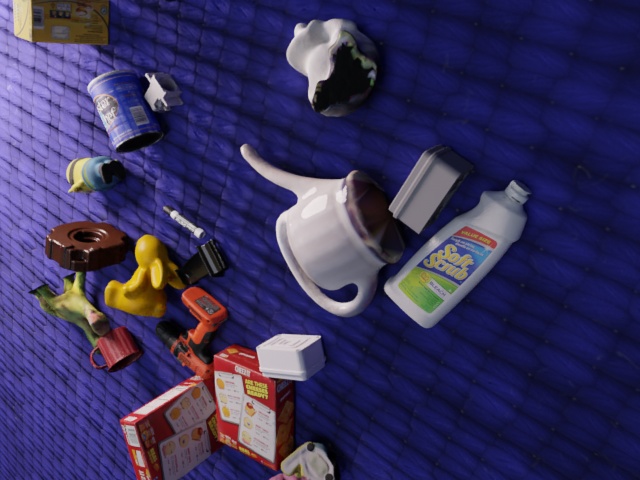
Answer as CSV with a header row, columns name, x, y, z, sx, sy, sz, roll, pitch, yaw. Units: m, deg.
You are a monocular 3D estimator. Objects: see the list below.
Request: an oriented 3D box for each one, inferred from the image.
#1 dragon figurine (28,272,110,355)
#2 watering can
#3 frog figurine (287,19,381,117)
name,x,y,z,sx,sy,sz,roll,pitch,yaw
dragon figurine,-0.667,0.213,1.398,0.124,0.242,0.406,-32,7,-38
watering can,0.003,-0.042,0.838,0.221,0.348,0.105,-29,-3,36
frog figurine,0.016,-0.267,0.786,0.123,0.134,0.162,-6,32,-19
